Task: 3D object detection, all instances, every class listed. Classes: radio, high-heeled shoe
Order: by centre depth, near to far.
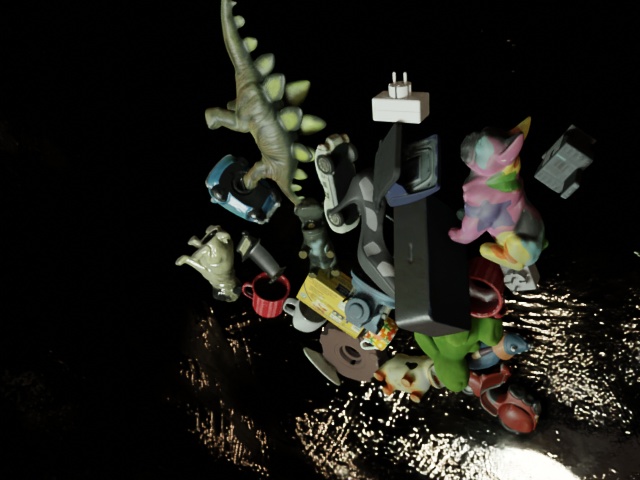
[{"bbox_3d":[0.194,0.046,0.924,0.073,0.229,0.131,-18,149,42],"label":"radio"},{"bbox_3d":[0.124,-0.015,0.963,0.249,0.145,0.086,54,172,14],"label":"high-heeled shoe"}]

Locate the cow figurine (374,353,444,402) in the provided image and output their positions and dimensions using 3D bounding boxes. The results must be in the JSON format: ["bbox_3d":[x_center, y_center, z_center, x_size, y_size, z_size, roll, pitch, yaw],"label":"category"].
[{"bbox_3d":[0.226,0.290,1.192,0.085,0.127,0.195,56,149,-14],"label":"cow figurine"}]

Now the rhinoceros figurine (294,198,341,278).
[{"bbox_3d":[-0.002,-0.003,1.120,0.073,0.112,0.190,-5,136,12],"label":"rhinoceros figurine"}]

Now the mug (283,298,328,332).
[{"bbox_3d":[-0.038,0.178,1.293,0.109,0.081,0.107,16,146,-8],"label":"mug"}]

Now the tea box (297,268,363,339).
[{"bbox_3d":[0.042,0.133,1.216,0.170,0.068,0.098,36,136,7],"label":"tea box"}]

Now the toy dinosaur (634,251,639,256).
[{"bbox_3d":[0.519,-0.056,0.717,0.192,0.131,0.404,-4,114,36],"label":"toy dinosaur"}]

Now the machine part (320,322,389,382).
[{"bbox_3d":[0.082,0.267,1.304,0.180,0.056,0.179,20,133,22],"label":"machine part"}]

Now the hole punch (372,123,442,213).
[{"bbox_3d":[0.145,-0.122,0.913,0.092,0.142,0.115,8,158,-15],"label":"hole punch"}]

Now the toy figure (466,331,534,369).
[{"bbox_3d":[0.352,0.218,1.074,0.058,0.064,0.154,54,137,5],"label":"toy figure"}]

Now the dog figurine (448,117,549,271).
[{"bbox_3d":[0.299,-0.079,0.851,0.192,0.108,0.219,28,132,15],"label":"dog figurine"}]

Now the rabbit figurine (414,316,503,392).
[{"bbox_3d":[0.257,0.209,1.064,0.159,0.121,0.170,27,113,58],"label":"rabbit figurine"}]

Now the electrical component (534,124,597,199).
[{"bbox_3d":[0.354,-0.108,0.779,0.048,0.119,0.074,36,138,5],"label":"electrical component"}]

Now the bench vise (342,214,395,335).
[{"bbox_3d":[0.135,0.080,1.061,0.129,0.223,0.240,34,105,31],"label":"bench vise"}]

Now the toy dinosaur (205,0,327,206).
[{"bbox_3d":[-0.104,-0.241,1.009,0.199,0.105,0.470,-7,128,29],"label":"toy dinosaur"}]

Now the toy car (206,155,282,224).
[{"bbox_3d":[-0.168,-0.102,1.168,0.161,0.109,0.103,36,161,-10],"label":"toy car"}]

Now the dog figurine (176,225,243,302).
[{"bbox_3d":[-0.237,0.066,1.351,0.172,0.121,0.190,-16,126,46],"label":"dog figurine"}]

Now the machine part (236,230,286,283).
[{"bbox_3d":[-0.146,0.044,1.296,0.139,0.039,0.084,42,128,12],"label":"machine part"}]

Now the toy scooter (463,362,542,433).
[{"bbox_3d":[0.389,0.319,1.120,0.184,0.075,0.135,36,137,12],"label":"toy scooter"}]

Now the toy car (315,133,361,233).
[{"bbox_3d":[0.038,-0.106,1.027,0.056,0.073,0.201,27,139,46],"label":"toy car"}]
